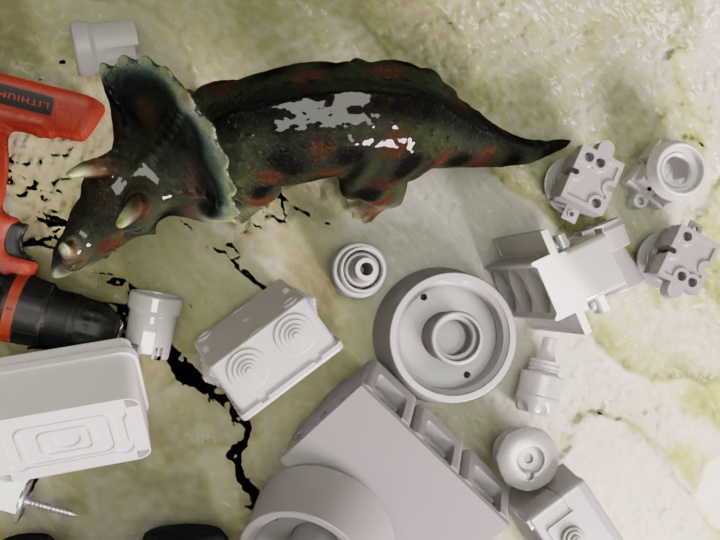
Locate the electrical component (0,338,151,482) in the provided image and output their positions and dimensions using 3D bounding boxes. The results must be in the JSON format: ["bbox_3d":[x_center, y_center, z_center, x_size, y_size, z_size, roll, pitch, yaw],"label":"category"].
[{"bbox_3d":[-0.210,0.099,0.766,0.113,0.078,0.057,-9,48,-9],"label":"electrical component"}]

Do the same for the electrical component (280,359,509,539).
[{"bbox_3d":[0.029,0.152,0.809,0.150,0.061,0.089,44,109,-6],"label":"electrical component"}]

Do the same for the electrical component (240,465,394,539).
[{"bbox_3d":[-0.035,0.202,0.773,0.108,0.060,0.108,8,118,16],"label":"electrical component"}]

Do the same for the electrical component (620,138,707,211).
[{"bbox_3d":[0.245,-0.078,0.860,0.048,0.055,0.066,38,83,-7],"label":"electrical component"}]

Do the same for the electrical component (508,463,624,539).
[{"bbox_3d":[0.157,0.190,0.819,0.061,0.096,0.061,-34,94,-8],"label":"electrical component"}]

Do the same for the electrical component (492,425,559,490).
[{"bbox_3d":[0.123,0.142,0.832,0.048,0.062,0.048,0,89,-9],"label":"electrical component"}]

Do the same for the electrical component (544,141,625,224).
[{"bbox_3d":[0.174,-0.068,0.849,0.048,0.055,0.066,25,85,-8],"label":"electrical component"}]

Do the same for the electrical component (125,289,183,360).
[{"bbox_3d":[-0.156,0.041,0.802,0.040,0.040,0.046,11,93,-9],"label":"electrical component"}]

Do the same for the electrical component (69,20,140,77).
[{"bbox_3d":[-0.190,-0.166,0.801,0.046,0.040,0.040,-11,90,-14],"label":"electrical component"}]

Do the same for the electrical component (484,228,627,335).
[{"bbox_3d":[0.146,0.004,0.809,0.063,0.121,0.078,-24,93,-9],"label":"electrical component"}]

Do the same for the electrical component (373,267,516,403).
[{"bbox_3d":[0.068,0.051,0.827,0.108,0.060,0.108,0,89,-9],"label":"electrical component"}]

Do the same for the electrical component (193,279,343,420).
[{"bbox_3d":[-0.070,0.054,0.786,0.100,0.100,0.048,-37,107,-8],"label":"electrical component"}]

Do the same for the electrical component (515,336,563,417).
[{"bbox_3d":[0.144,0.083,0.852,0.035,0.035,0.061,14,84,-9],"label":"electrical component"}]

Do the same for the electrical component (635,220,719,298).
[{"bbox_3d":[0.251,-0.008,0.860,0.048,0.055,0.066,28,85,-8],"label":"electrical component"}]

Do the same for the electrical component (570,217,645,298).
[{"bbox_3d":[0.196,-0.009,0.857,0.045,0.045,0.055,-21,92,-9],"label":"electrical component"}]

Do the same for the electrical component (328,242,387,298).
[{"bbox_3d":[0.000,0.000,0.816,0.043,0.062,0.043,0,89,-9],"label":"electrical component"}]
